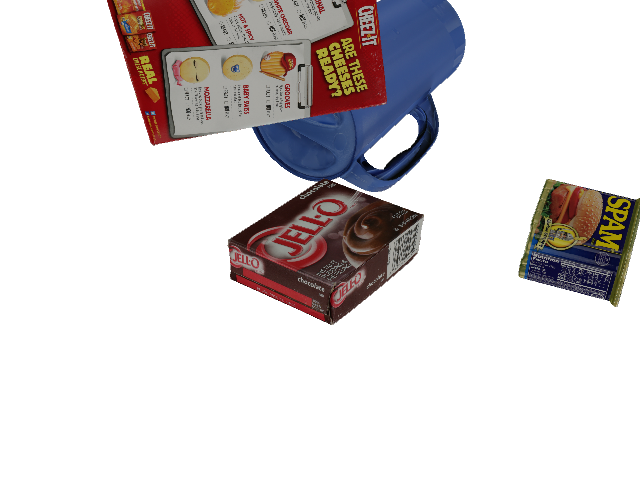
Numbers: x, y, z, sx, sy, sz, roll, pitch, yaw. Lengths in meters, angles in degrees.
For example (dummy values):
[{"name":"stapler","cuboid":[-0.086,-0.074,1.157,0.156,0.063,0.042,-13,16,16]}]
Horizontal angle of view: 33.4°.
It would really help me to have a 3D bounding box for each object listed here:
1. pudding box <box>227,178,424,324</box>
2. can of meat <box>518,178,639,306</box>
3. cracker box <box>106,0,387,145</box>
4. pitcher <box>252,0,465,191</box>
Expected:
[{"name":"pudding box","cuboid":[0.005,0.005,0.743,0.090,0.039,0.113,23,37,30]},{"name":"can of meat","cuboid":[0.220,-0.001,0.898,0.084,0.057,0.102,15,45,15]},{"name":"cracker box","cuboid":[-0.060,-0.180,0.906,0.213,0.164,0.072,-11,44,0]},{"name":"pitcher","cuboid":[0.053,-0.162,1.094,0.145,0.149,0.242,14,38,35]}]
